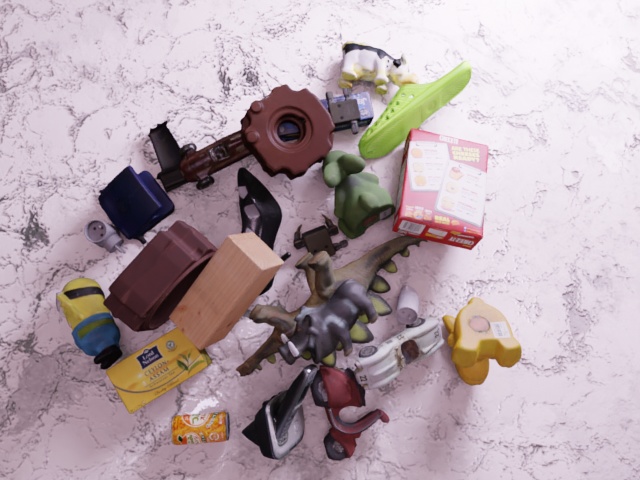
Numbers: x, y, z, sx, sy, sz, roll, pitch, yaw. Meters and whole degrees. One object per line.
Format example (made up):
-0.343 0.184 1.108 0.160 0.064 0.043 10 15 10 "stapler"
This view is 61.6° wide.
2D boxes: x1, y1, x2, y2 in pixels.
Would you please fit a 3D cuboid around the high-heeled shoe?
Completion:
-0.145 -0.012 1.080 0.145 0.086 0.249 -36 67 24 "high-heeled shoe"

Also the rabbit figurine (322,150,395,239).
0.052 -0.106 1.055 0.121 0.159 0.170 -35 72 4 "rabbit figurine"

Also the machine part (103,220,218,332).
-0.279 0.070 0.983 0.087 0.201 0.201 42 84 4 "machine part"

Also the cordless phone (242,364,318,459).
-0.048 0.295 0.989 0.089 0.146 0.184 33 100 18 "cordless phone"

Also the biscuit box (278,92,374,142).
0.006 -0.251 1.097 0.203 0.063 0.059 -12 87 -3 "biscuit box"

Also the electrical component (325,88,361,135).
0.045 -0.250 1.057 0.063 0.021 0.094 -14 89 -3 "electrical component"

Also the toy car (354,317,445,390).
0.153 0.216 1.034 0.202 0.056 0.073 -27 113 -21 "toy car"

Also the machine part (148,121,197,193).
-0.307 -0.170 1.089 0.084 0.039 0.139 -21 87 1 "machine part"

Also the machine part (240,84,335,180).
-0.059 -0.205 1.022 0.179 0.056 0.179 1 87 -13 "machine part"

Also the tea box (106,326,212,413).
-0.306 0.243 1.033 0.170 0.068 0.098 -33 87 -4 "tea box"

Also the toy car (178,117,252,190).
-0.182 -0.175 1.054 0.202 0.053 0.089 -26 86 0 "toy car"

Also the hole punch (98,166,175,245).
-0.366 -0.072 1.053 0.116 0.092 0.142 -39 91 -2 "hole punch"

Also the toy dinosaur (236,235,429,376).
0.029 0.113 1.038 0.471 0.105 0.198 -42 104 -1 "toy dinosaur"

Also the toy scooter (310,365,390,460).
0.059 0.322 1.038 0.135 0.075 0.183 -15 88 -6 "toy scooter"

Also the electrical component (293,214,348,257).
-0.003 -0.002 1.084 0.102 0.045 0.078 -27 114 -2 "electrical component"

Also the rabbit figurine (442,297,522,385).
0.290 0.203 1.031 0.122 0.173 0.162 -12 41 -5 "rabbit figurine"

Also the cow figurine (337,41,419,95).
0.124 -0.358 1.113 0.167 0.068 0.098 7 78 -2 "cow figurine"

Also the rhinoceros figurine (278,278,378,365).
0.013 0.151 0.950 0.190 0.073 0.112 -43 108 -5 "rhinoceros figurine"

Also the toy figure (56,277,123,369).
-0.432 0.153 1.018 0.089 0.082 0.180 -23 63 -42 "toy figure"
